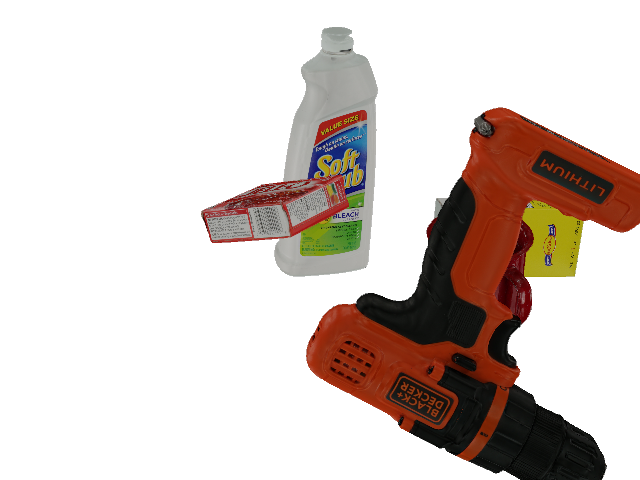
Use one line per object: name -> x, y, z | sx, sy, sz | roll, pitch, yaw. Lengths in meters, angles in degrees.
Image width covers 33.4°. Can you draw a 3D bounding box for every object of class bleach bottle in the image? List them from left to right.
bleach bottle -> 0.005, -0.089, 1.080 | 0.102, 0.251, 0.068 | -5, 28, -12

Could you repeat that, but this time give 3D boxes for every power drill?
power drill -> 0.109, 0.036, 0.590 | 0.184, 0.188, 0.057 | 27, 12, -4

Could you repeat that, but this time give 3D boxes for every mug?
mug -> 0.146, 0.033, 0.944 | 0.093, 0.081, 0.117 | -19, 35, -26

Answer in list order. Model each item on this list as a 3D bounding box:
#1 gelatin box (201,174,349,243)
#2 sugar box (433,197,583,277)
gelatin box -> -0.035, -0.025, 0.818 | 0.089, 0.030, 0.073 | -4, 16, 42
sugar box -> 0.225, -0.003, 1.295 | 0.176, 0.093, 0.048 | -2, 23, -10
